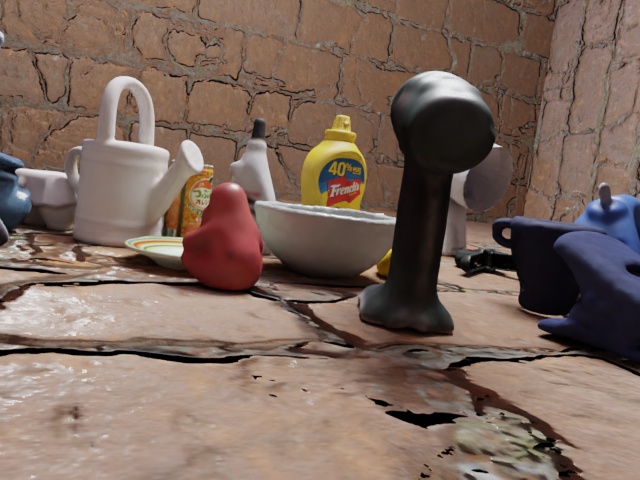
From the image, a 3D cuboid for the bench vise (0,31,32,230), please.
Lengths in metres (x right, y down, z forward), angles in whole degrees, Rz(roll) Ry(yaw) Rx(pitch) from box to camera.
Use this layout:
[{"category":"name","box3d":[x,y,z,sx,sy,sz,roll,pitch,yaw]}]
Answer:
[{"category":"bench vise","box3d":[-0.404,-0.120,0.588,0.121,0.220,0.208,12,7,37]}]

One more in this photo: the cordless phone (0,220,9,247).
[{"category":"cordless phone","box3d":[-0.334,-0.084,0.495,0.147,0.185,0.094,11,7,33]}]

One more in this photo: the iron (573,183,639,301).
[{"category":"iron","box3d":[0.370,0.010,0.700,0.118,0.141,0.259,13,8,42]}]

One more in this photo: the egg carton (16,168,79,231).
[{"category":"egg carton","box3d":[-0.354,-0.055,0.758,0.149,0.069,0.107,10,6,27]}]

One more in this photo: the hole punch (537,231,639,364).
[{"category":"hole punch","box3d":[0.249,0.044,0.463,0.109,0.091,0.100,3,7,-36]}]

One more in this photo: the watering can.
[{"category":"watering can","box3d":[-0.222,-0.093,0.678,0.173,0.194,0.101,7,6,-5]}]

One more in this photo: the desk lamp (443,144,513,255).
[{"category":"desk lamp","box3d":[0.236,-0.080,1.051,0.118,0.213,0.202,3,7,-36]}]

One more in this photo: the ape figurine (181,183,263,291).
[{"category":"ape figurine","box3d":[-0.082,-0.005,0.505,0.078,0.092,0.076,5,6,-26]}]

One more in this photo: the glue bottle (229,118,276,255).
[{"category":"glue bottle","box3d":[-0.089,-0.071,0.741,0.078,0.173,0.037,8,6,1]}]

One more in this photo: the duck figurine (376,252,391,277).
[{"category":"duck figurine","box3d":[0.111,0.004,0.703,0.077,0.086,0.105,10,6,21]}]

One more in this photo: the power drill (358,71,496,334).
[{"category":"power drill","box3d":[0.082,-0.039,0.474,0.075,0.208,0.229,7,6,0]}]

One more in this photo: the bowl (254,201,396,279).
[{"category":"bowl","box3d":[0.006,0.002,0.638,0.167,0.075,0.167,7,6,0]}]

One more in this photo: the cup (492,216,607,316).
[{"category":"cup","box3d":[0.224,0.026,0.591,0.092,0.095,0.117,2,8,-43]}]
